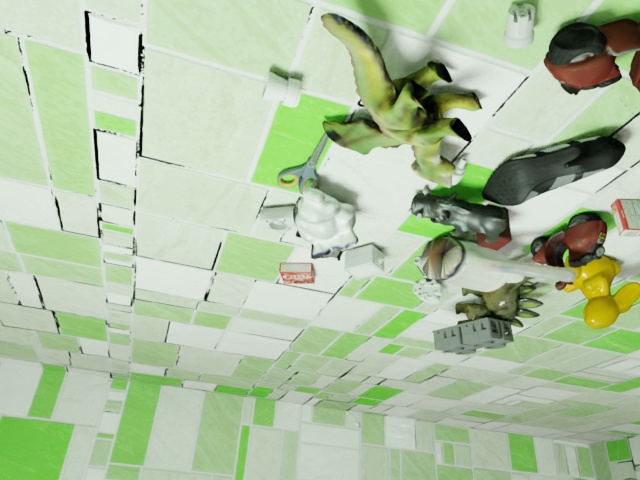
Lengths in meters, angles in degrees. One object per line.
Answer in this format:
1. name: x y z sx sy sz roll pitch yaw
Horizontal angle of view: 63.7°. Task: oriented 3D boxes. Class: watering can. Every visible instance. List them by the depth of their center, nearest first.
1. watering can: 0.372 0.058 1.161 0.224 0.105 0.345 15 -10 -19

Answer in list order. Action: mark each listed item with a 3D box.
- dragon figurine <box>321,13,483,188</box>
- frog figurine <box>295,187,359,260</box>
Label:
1. dragon figurine: 0.100 -0.194 0.828 0.407 0.124 0.240 26 -29 -30
2. frog figurine: 0.003 -0.054 1.077 0.137 0.157 0.125 -5 36 38
